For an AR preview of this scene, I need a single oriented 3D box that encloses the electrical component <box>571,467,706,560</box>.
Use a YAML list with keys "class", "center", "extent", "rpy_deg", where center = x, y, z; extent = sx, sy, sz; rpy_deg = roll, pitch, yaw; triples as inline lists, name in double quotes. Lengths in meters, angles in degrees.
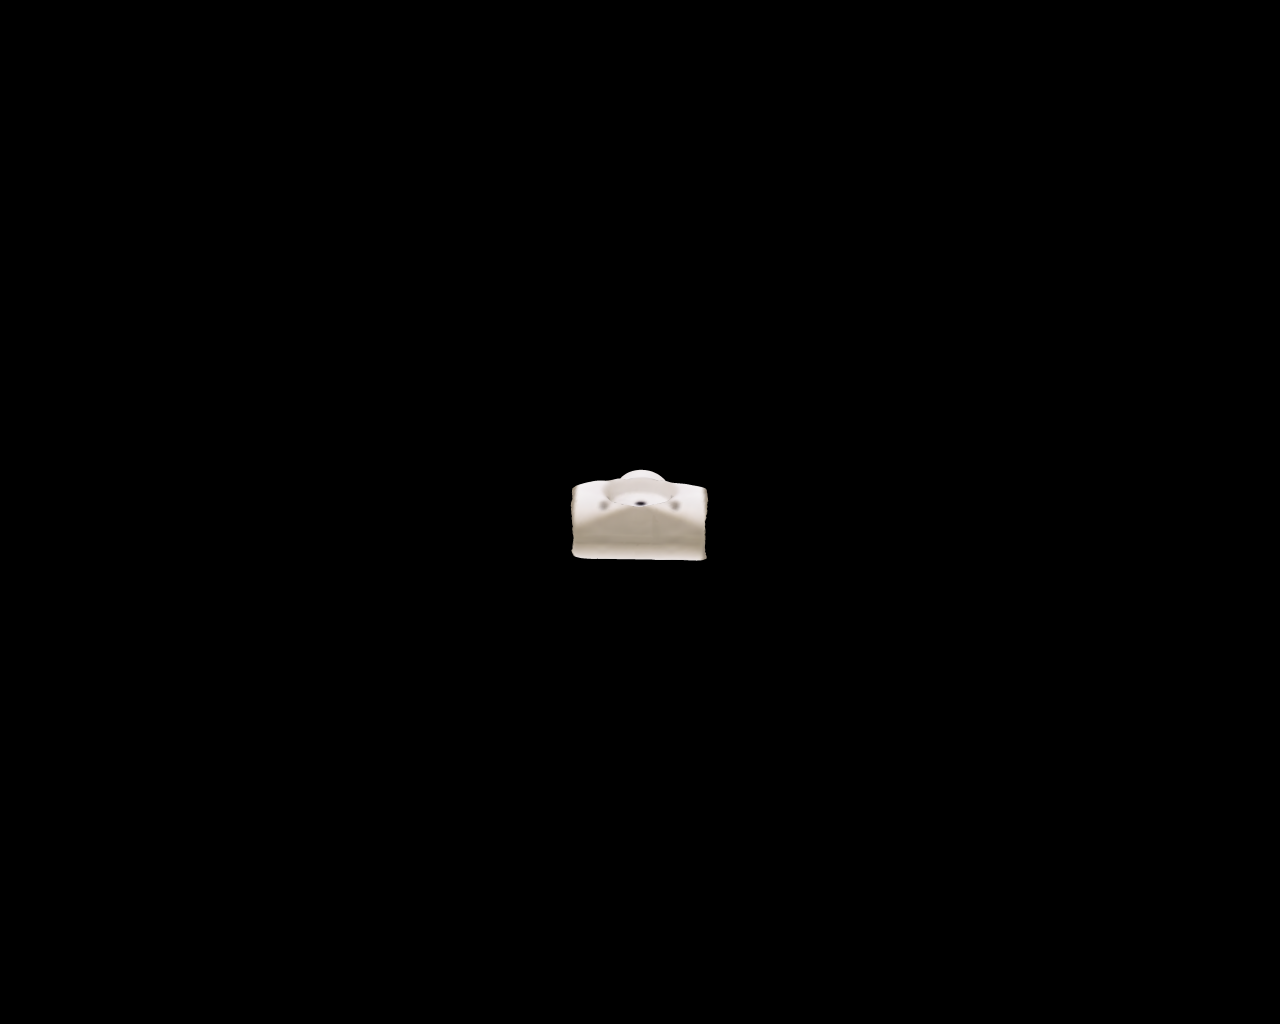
- class: "electrical component"
  center: [0.001, -0.003, 0.650]
  extent: [0.077, 0.044, 0.079]
  rpy_deg: [1, 28, 2]
